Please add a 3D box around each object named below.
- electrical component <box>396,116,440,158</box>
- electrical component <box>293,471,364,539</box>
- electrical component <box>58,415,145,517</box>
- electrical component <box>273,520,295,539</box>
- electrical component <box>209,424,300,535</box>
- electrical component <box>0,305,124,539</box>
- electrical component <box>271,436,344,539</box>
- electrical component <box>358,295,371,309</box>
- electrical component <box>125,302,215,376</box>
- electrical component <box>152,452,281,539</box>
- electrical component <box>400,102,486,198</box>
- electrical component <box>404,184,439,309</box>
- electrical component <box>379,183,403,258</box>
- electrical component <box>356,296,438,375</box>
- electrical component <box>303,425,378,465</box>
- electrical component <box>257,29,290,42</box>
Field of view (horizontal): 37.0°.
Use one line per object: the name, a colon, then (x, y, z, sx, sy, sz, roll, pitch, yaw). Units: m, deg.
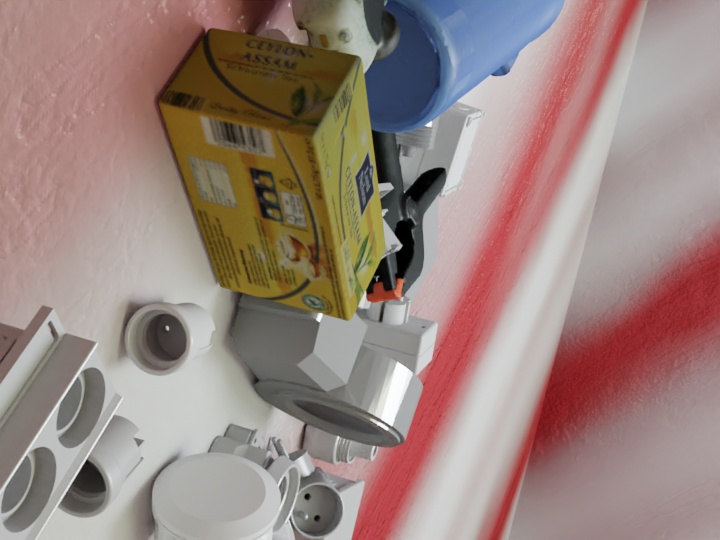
electrical component: (0.049, -0.140, 0.950, 0.043, 0.043, 0.081, -22, 124, -69)
electrical component: (-0.040, 0.228, 0.951, 0.100, 0.048, 0.099, 6, 97, -73)
electrical component: (-0.138, 0.101, 0.564, 0.046, 0.040, 0.040, -50, 150, -66)
electrical component: (-0.070, 0.207, 0.805, 0.044, 0.079, 0.077, -22, 138, -16)
electrical component: (-0.078, 0.154, 0.760, 0.058, 0.057, 0.078, 77, 32, -56)
electrical component: (-0.159, 0.081, 0.440, 0.078, 0.063, 0.121, 82, 28, -50)
electrical component: (-0.051, 0.169, 0.857, 0.079, 0.044, 0.077, 66, -17, -4)
electrical component: (0.000, 0.000, 0.914, 0.044, 0.044, 0.065, 0, 108, -72)
electrical component: (-0.106, 0.037, 0.613, 0.046, 0.040, 0.040, -15, 118, -78)
electrical component: (-0.093, 0.158, 0.684, 0.080, 0.080, 0.051, -48, 153, -57)
electrical component: (0.070, -0.113, 1.019, 0.062, 0.061, 0.096, -32, 142, -66)
electrical component: (0.035, -0.023, 0.989, 0.099, 0.048, 0.099, -58, 156, -44)
electrical component: (-0.005, -0.029, 0.811, 0.081, 0.063, 0.042, -37, 175, 20)
electrical component: (0.024, 0.042, 0.946, 0.047, 0.083, 0.075, -33, 134, -66)
electrical component: (-0.016, 0.150, 0.945, 0.043, 0.062, 0.043, 14, 90, -73)
electrical component: (-0.047, -0.115, 0.669, 0.081, 0.043, 0.043, 60, 47, -66)
